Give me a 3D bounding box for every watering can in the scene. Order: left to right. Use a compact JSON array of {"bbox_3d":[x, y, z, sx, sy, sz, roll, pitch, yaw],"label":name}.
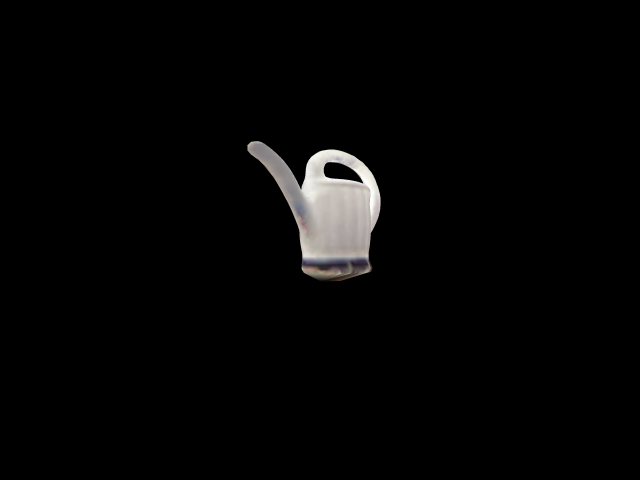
[{"bbox_3d":[0.003,-0.043,0.850,0.104,0.225,0.348,-3,-3,37],"label":"watering can"}]
